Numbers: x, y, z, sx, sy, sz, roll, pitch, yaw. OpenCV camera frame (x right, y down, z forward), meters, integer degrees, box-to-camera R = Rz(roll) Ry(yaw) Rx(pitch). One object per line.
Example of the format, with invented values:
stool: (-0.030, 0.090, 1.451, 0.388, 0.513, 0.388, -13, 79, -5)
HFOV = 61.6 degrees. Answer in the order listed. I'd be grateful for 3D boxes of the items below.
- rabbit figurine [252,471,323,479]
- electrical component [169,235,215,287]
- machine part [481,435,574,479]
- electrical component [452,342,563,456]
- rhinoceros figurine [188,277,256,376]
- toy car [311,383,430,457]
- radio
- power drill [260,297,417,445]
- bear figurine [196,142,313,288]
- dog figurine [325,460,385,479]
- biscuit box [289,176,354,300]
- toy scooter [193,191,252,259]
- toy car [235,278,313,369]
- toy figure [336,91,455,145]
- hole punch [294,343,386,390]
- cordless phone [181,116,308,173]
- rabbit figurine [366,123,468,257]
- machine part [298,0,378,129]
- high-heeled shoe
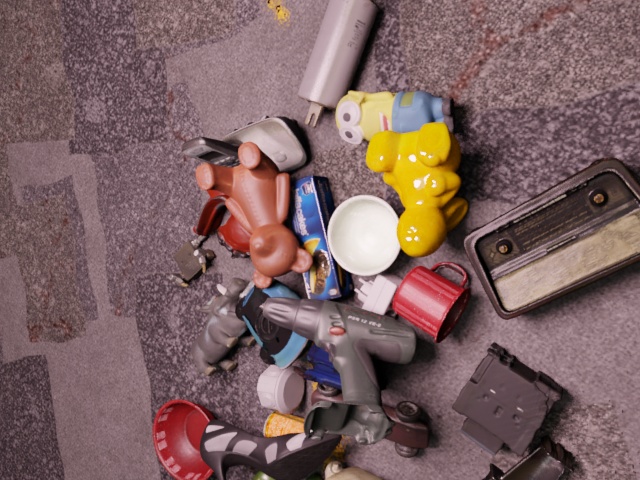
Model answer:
rabbit figurine: (-0.052, 0.473, 0.926, 0.170, 0.121, 0.159, 37, 101, 4)
electrical component: (-0.244, 0.042, 1.019, 0.102, 0.045, 0.078, -34, 79, 25)
machine part: (0.293, 0.337, 0.763, 0.084, 0.039, 0.139, 49, 114, 22)
electrical component: (0.259, 0.233, 0.762, 0.115, 0.058, 0.134, 31, 106, 25)
rhinoceros figurine: (-0.174, 0.157, 0.980, 0.112, 0.073, 0.190, 42, 113, 30)
toy car: (0.079, 0.279, 0.859, 0.202, 0.053, 0.089, 8, 115, 26)
radio: (0.316, -0.002, 0.707, 0.230, 0.073, 0.131, -32, 79, 25)
power drill: (0.020, 0.169, 0.737, 0.232, 0.207, 0.085, 9, 121, -3)
bear figurine: (-0.096, -0.031, 0.828, 0.120, 0.132, 0.196, -19, 74, 21)
dog figurine: (0.114, 0.405, 0.838, 0.191, 0.121, 0.172, -29, 83, 12)
biscuit box: (-0.002, -0.003, 0.880, 0.059, 0.063, 0.202, -16, 86, 26)
toy scooter: (-0.163, -0.031, 0.957, 0.135, 0.075, 0.184, -49, 69, 21)
toy car: (-0.061, 0.131, 0.896, 0.162, 0.103, 0.109, 45, 109, 32)
toy figure: (0.110, -0.181, 0.802, 0.180, 0.089, 0.082, 2, 99, 19)
hole punch: (0.048, 0.185, 0.842, 0.142, 0.115, 0.092, 13, 92, 26)
cordless phone: (-0.120, -0.155, 0.864, 0.147, 0.184, 0.088, -15, 82, 28)
rabbit figurine: (0.139, -0.057, 0.749, 0.122, 0.162, 0.173, -5, 74, 26)
machine part: (0.027, -0.292, 0.838, 0.079, 0.079, 0.243, 28, 105, 23)
high-heeled shoe: (-0.087, 0.327, 0.898, 0.249, 0.086, 0.145, -25, 41, 5)
